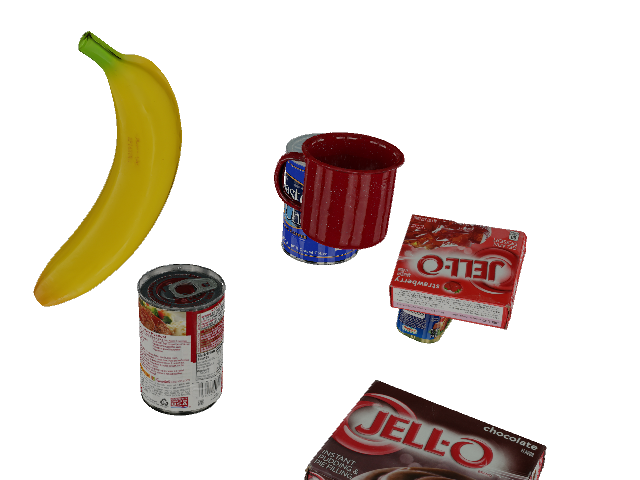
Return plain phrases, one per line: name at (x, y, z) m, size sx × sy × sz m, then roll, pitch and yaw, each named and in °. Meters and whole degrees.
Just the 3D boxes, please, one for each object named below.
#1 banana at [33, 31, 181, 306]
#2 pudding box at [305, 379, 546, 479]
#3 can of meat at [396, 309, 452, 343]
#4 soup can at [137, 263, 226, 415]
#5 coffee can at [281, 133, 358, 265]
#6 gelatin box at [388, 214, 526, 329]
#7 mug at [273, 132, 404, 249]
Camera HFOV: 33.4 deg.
banana at (-0.123, -0.035, 0.637) m, size 0.069 × 0.198 × 0.037 m, roll 11°, pitch 35°, yaw -13°
pudding box at (0.060, 0.134, 0.606) m, size 0.114 × 0.039 × 0.089 m, roll 21°, pitch 36°, yaw 20°
can of meat at (0.126, 0.054, 1.187) m, size 0.057 × 0.084 × 0.102 m, roll 19°, pitch 32°, yaw 18°
soup can at (-0.110, 0.079, 0.848) m, size 0.068 × 0.102 × 0.068 m, roll 3°, pitch 28°, yaw -2°
coffee can at (0.004, -0.054, 1.370) m, size 0.103 × 0.140 × 0.103 m, roll 3°, pitch 28°, yaw -2°
gelatin box at (0.102, 0.021, 0.788) m, size 0.089 × 0.073 × 0.030 m, roll 10°, pitch -40°, yaw 14°
mug at (0.013, -0.046, 0.973) m, size 0.117 × 0.081 × 0.093 m, roll 11°, pitch 27°, yaw 10°
